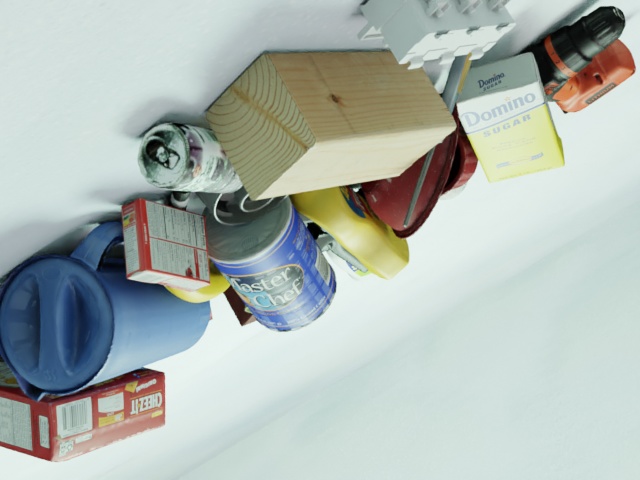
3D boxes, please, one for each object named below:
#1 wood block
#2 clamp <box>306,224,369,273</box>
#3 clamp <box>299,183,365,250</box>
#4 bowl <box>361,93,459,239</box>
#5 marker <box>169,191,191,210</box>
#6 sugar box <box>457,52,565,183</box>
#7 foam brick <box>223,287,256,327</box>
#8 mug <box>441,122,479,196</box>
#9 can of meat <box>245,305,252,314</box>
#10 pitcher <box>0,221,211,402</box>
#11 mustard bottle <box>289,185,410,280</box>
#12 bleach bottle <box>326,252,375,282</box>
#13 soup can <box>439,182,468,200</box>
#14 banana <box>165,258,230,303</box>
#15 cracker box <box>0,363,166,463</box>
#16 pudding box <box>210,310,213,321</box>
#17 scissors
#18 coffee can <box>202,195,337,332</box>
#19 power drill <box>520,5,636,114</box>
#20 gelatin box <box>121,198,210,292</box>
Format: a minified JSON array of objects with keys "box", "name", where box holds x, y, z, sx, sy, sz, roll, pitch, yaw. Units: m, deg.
[{"box":[0.015,-0.105,0.936,0.205,0.091,0.090,-12,159,-50],"name":"wood block"},{"box":[-0.009,0.002,1.334,0.120,0.039,0.171,-17,142,6],"name":"clamp"},{"box":[-0.007,-0.029,1.226,0.210,0.036,0.164,-40,135,-11],"name":"clamp"},{"box":[0.085,-0.085,1.118,0.055,0.162,0.162,16,150,-16],"name":"bowl"},{"box":[-0.141,-0.032,1.053,0.020,0.020,0.121,-24,166,-21],"name":"marker"},{"box":[0.208,-0.129,1.174,0.093,0.048,0.176,-14,152,17],"name":"sugar box"},{"box":[-0.092,0.065,1.403,0.052,0.078,0.051,-21,164,-28],"name":"foam brick"},{"box":[0.138,-0.107,1.227,0.081,0.093,0.117,-14,124,-65],"name":"mug"},{"box":[-0.078,0.042,1.326,0.057,0.084,0.102,-29,167,5],"name":"can of meat"},{"box":[-0.205,0.068,1.101,0.149,0.145,0.242,-20,174,19],"name":"pitcher"},{"box":[0.018,-0.035,1.152,0.058,0.096,0.191,-41,131,13],"name":"mustard bottle"},{"box":[0.044,0.001,1.482,0.103,0.068,0.250,-31,165,12],"name":"bleach bottle"},{"box":[0.144,-0.087,1.332,0.068,0.068,0.102,-32,168,15],"name":"soup can"},{"box":[-0.125,0.031,1.117,0.037,0.069,0.197,-3,174,17],"name":"banana"},{"box":[-0.300,0.174,1.164,0.214,0.072,0.163,5,-171,35],"name":"cracker box"},{"box":[-0.200,0.110,1.433,0.113,0.039,0.090,-26,167,-10],"name":"pudding box"},{"box":[0.119,-0.115,1.040,0.096,0.016,0.202,-44,152,-72],"name":"scissors"},{"box":[-0.053,0.018,1.120,0.103,0.103,0.140,-29,138,3],"name":"coffee can"},{"box":[0.294,-0.202,1.229,0.185,0.057,0.187,-32,164,34],"name":"power drill"},{"box":[-0.146,0.006,1.015,0.030,0.073,0.089,-21,157,34],"name":"gelatin box"}]
